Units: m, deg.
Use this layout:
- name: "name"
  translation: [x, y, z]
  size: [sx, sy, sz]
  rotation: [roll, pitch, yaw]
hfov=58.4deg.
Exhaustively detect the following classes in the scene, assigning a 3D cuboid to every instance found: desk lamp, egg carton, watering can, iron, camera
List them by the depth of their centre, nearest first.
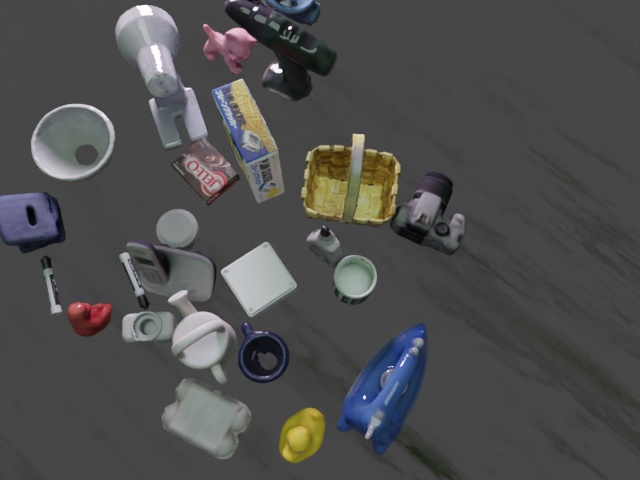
- name: "watering can"
  translation: [-0.214, 0.173, 1.014]
  size: [0.172, 0.194, 0.101]
  rotation: [37, 78, 9]
- name: "iron"
  translation: [0.135, 0.249, 1.025]
  size: [0.118, 0.141, 0.258]
  rotation: [30, 77, 7]
- name: "egg carton"
  translation: [-0.204, 0.322, 1.039]
  size: [0.150, 0.069, 0.107]
  rotation: [25, 76, 6]
- name: "camera"
  translation: [0.228, -0.060, 1.129]
  size: [0.143, 0.101, 0.137]
  rotation: [24, 76, 6]
- name: "desk lamp"
  translation: [-0.309, -0.320, 1.133]
  size: [0.118, 0.213, 0.203]
  rotation: [-21, 76, -6]

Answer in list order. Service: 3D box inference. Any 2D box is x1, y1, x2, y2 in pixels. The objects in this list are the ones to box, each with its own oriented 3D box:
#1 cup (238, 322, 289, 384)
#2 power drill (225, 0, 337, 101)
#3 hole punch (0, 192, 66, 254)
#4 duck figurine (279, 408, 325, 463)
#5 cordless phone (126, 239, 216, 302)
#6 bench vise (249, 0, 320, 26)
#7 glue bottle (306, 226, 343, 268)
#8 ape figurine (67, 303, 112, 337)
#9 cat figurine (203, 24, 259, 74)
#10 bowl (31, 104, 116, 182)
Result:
- name: "cup"
  translation: [-0.108, 0.208, 1.057]
  size: [0.092, 0.095, 0.117]
  rotation: [-33, 78, -9]
- name: "power drill"
  translation: [-0.077, -0.374, 1.153]
  size: [0.229, 0.208, 0.076]
  rotation: [24, 76, 6]
- name: "hole punch"
  translation: [-0.564, -0.041, 1.119]
  size: [0.101, 0.091, 0.108]
  rotation: [-18, 76, -5]
- name: "duck figurine"
  translation: [-0.033, 0.351, 1.024]
  size: [0.077, 0.086, 0.105]
  rotation: [35, 78, 8]
- name: "cordless phone"
  translation: [-0.272, 0.050, 1.050]
  size: [0.147, 0.185, 0.094]
  rotation: [8, 75, 2]
- name: "bench vise"
  translation: [-0.102, -0.538, 1.190]
  size: [0.207, 0.220, 0.121]
  rotation: [1, 75, 0]
- name: "glue bottle"
  translation: [0.010, 0.004, 1.072]
  size: [0.078, 0.173, 0.037]
  rotation: [40, 78, 10]
- name: "ape figurine"
  translation: [-0.440, 0.141, 1.072]
  size: [0.077, 0.092, 0.076]
  rotation: [30, 77, 7]
- name: "cat figurine"
  translation: [-0.190, -0.416, 1.209]
  size: [0.127, 0.118, 0.067]
  rotation: [28, 77, 7]
- name: "bowl"
  translation: [-0.490, -0.187, 1.167]
  size: [0.167, 0.075, 0.167]
  rotation: [0, 75, -1]
